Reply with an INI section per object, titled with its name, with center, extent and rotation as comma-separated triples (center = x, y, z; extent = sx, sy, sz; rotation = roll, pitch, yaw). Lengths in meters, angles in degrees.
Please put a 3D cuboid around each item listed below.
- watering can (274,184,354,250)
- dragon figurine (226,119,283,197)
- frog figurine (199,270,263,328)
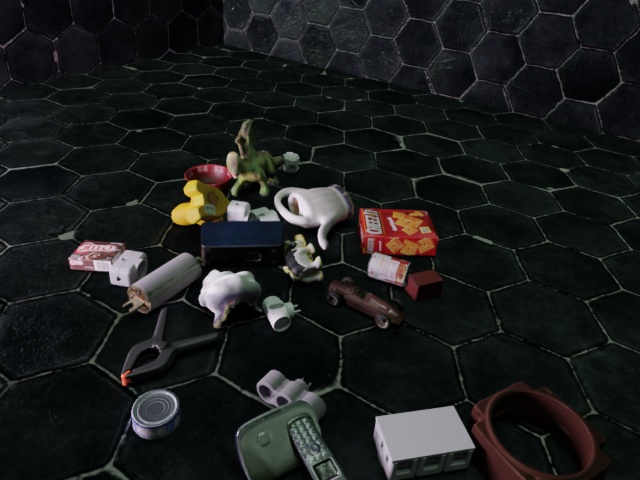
[watering can]
center = 0.005, -0.077, 1.537
extent = 0.225, 0.102, 0.353
rotation = -12, 36, -27
[dragon figurine]
center = -0.213, -0.289, 1.733
extent = 0.122, 0.237, 0.419
rotation = 7, 33, 14
[frog figurine]
center = -0.215, 0.113, 1.198
extent = 0.138, 0.120, 0.162
rotation = -26, 51, -11
